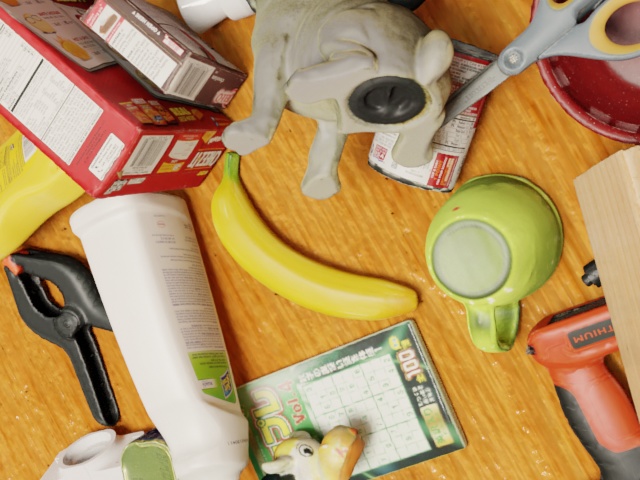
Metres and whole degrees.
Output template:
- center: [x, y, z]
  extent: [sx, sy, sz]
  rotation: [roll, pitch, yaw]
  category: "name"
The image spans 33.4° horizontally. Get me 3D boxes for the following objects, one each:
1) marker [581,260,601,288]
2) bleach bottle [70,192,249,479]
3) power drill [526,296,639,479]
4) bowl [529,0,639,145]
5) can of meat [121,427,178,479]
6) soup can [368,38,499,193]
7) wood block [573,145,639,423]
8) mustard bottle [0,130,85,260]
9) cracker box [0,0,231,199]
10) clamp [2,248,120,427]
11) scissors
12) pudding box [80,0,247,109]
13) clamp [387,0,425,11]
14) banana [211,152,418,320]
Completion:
- center: [0.231, -0.007, 0.739]
  extent: [0.121, 0.020, 0.020]
  rotation: [-41, 82, 22]
  category: "marker"
- center: [-0.113, 0.089, 0.824]
  extent: [0.068, 0.102, 0.251]
  rotation: [-24, 77, 25]
  category: "bleach bottle"
- center: [0.237, 0.126, 0.736]
  extent: [0.185, 0.057, 0.187]
  rotation: [-21, 89, 19]
  category: "power drill"
- center: [0.223, -0.143, 0.701]
  extent: [0.162, 0.055, 0.162]
  rotation: [3, 97, 22]
  category: "bowl"
- center: [-0.114, 0.198, 0.873]
  extent: [0.058, 0.083, 0.102]
  rotation: [-10, 94, 23]
  category: "can of meat"
- center: [0.080, -0.092, 0.760]
  extent: [0.068, 0.068, 0.102]
  rotation: [23, 106, 17]
  category: "soup can"
- center: [0.237, 0.043, 0.656]
  extent: [0.090, 0.090, 0.206]
  rotation: [-12, 83, -7]
  category: "wood block"
- center: [-0.263, -0.037, 0.901]
  extent: [0.192, 0.058, 0.096]
  rotation: [-36, 49, 23]
  category: "mustard bottle"
- center: [-0.187, -0.124, 0.811]
  extent: [0.214, 0.164, 0.072]
  rotation: [41, 108, 12]
  category: "cracker box"
- center: [-0.208, 0.078, 0.919]
  extent: [0.171, 0.039, 0.120]
  rotation: [35, 106, 13]
  category: "clamp"
- center: [0.147, -0.112, 0.693]
  extent: [0.096, 0.016, 0.202]
  rotation: [40, 108, 11]
  category: "scissors"
- center: [-0.115, -0.144, 0.806]
  extent: [0.090, 0.113, 0.039]
  rotation: [40, 99, 13]
  category: "pudding box"
- center: [0.122, -0.239, 0.705]
  extent: [0.210, 0.036, 0.164]
  rotation: [0, 103, 23]
  category: "clamp"
- center: [-0.018, 0.013, 0.832]
  extent: [0.198, 0.037, 0.070]
  rotation: [38, 110, 13]
  category: "banana"
